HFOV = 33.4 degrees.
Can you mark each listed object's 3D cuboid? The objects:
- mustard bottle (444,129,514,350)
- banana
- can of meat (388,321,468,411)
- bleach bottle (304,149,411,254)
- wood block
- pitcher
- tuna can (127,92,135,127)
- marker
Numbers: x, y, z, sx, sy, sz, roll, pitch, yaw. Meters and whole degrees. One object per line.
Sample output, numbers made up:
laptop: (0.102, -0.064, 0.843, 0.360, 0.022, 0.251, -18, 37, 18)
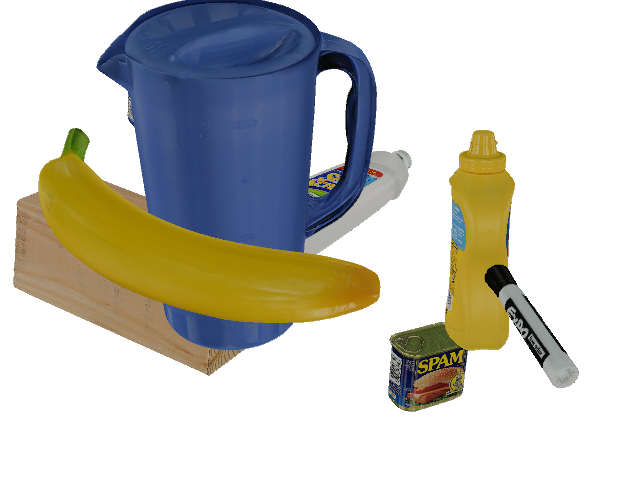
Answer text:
mustard bottle: (0.143, -0.004, 0.963, 0.058, 0.192, 0.096, 0, 18, 2)
banana: (-0.069, -0.001, 0.513, 0.198, 0.069, 0.037, 27, -28, 21)
can of meat: (0.134, 0.158, 1.329, 0.101, 0.084, 0.058, -11, 29, -27)
bleach bottle: (0.022, -0.057, 1.354, 0.103, 0.068, 0.250, 25, 42, 34)
wood block: (-0.153, 0.024, 0.914, 0.206, 0.090, 0.090, 21, 27, 22)
pitcher: (-0.056, -0.043, 0.773, 0.149, 0.243, 0.144, 25, 42, 31)
tuna can: (-0.146, -0.132, 1.045, 0.086, 0.034, 0.086, 5, 27, -3)
marker: (0.140, 0.054, 0.725, 0.020, 0.020, 0.121, 0, 33, -17)
